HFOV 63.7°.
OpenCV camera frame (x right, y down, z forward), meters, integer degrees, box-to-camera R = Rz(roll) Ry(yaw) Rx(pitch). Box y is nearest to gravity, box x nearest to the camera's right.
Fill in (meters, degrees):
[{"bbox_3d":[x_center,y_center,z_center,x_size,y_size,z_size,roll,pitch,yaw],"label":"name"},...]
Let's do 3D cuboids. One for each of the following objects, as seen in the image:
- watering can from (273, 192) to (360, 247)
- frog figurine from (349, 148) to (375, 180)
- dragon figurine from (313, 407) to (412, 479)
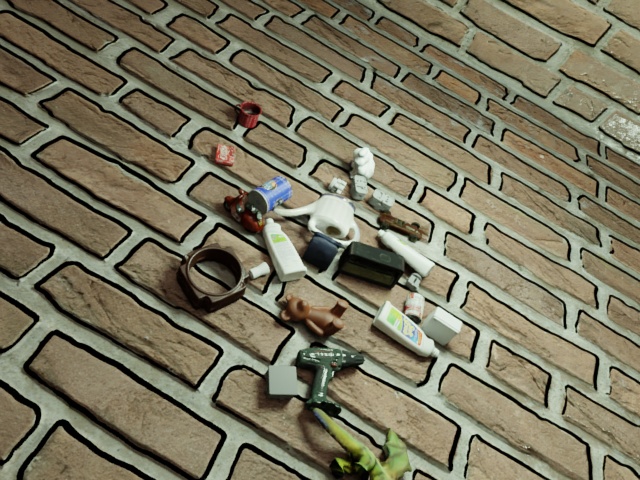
[{"bbox_3d":[0.006,-0.101,1.999,0.347,0.102,0.230,25,48,-4],"label":"watering can"},{"bbox_3d":[0.193,-0.340,2.226,0.123,0.156,0.140,32,49,0],"label":"frog figurine"},{"bbox_3d":[0.162,0.644,1.523,0.244,0.120,0.416,-7,58,-48],"label":"dragon figurine"}]
